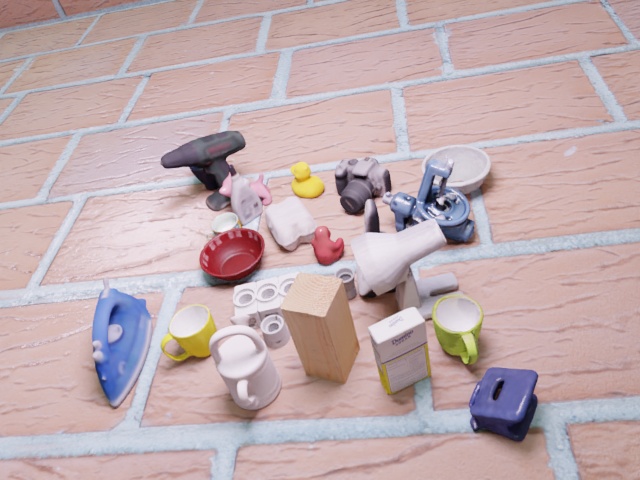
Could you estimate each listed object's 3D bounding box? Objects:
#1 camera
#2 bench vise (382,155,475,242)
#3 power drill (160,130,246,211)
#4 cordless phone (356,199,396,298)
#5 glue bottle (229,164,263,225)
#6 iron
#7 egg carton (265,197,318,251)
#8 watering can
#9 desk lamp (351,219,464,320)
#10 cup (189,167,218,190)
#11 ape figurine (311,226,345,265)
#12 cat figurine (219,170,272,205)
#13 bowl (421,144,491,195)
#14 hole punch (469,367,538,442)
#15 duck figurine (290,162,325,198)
[{"bbox_3d":[0.091,-0.142,1.453,0.142,0.101,0.137,15,50,29],"label":"camera"},{"bbox_3d":[0.233,-0.088,1.266,0.207,0.220,0.121,-2,44,14],"label":"bench vise"},{"bbox_3d":[-0.290,-0.186,1.528,0.230,0.209,0.075,-35,46,-20],"label":"power drill"},{"bbox_3d":[0.112,0.018,1.215,0.094,0.185,0.147,-11,43,5],"label":"cordless phone"},{"bbox_3d":[-0.201,-0.122,1.462,0.078,0.173,0.037,-37,46,-22],"label":"glue bottle"},{"bbox_3d":[-0.439,0.206,1.207,0.118,0.142,0.258,-13,42,2],"label":"iron"},{"bbox_3d":[-0.074,-0.043,1.419,0.107,0.069,0.150,-25,43,-10],"label":"egg carton"},{"bbox_3d":[-0.146,0.219,1.070,0.101,0.194,0.172,-28,44,-13],"label":"watering can"},{"bbox_3d":[0.175,0.058,1.133,0.203,0.214,0.117,-15,42,0],"label":"desk lamp"},{"bbox_3d":[-0.324,-0.194,1.631,0.117,0.095,0.092,23,55,34],"label":"cup"},{"bbox_3d":[0.012,0.005,1.327,0.077,0.092,0.076,12,49,27],"label":"ape figurine"},{"bbox_3d":[-0.202,-0.140,1.522,0.128,0.118,0.067,-20,43,-5],"label":"cat figurine"},{"bbox_3d":[0.338,-0.161,1.420,0.167,0.075,0.167,-8,43,8],"label":"bowl"},{"bbox_3d":[0.307,0.268,0.964,0.100,0.091,0.109,15,50,29],"label":"hole punch"},{"bbox_3d":[-0.038,-0.166,1.526,0.104,0.086,0.078,27,57,36],"label":"duck figurine"}]
